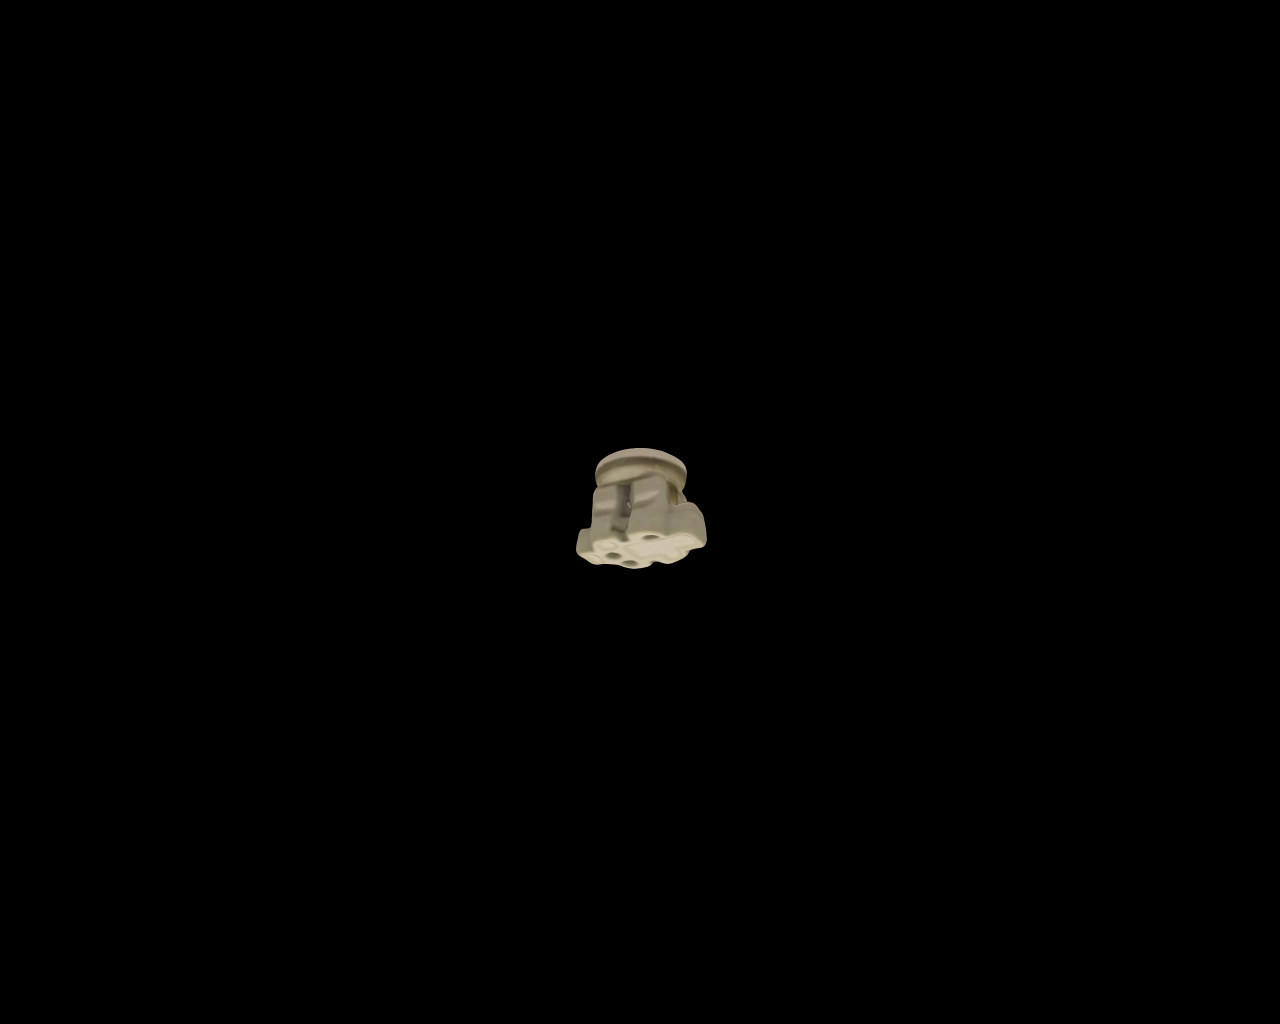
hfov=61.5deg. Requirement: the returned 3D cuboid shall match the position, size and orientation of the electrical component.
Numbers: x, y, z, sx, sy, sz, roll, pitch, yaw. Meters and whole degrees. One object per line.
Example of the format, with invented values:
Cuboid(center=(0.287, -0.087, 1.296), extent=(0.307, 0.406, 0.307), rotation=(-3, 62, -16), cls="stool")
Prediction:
Cuboid(center=(0.001, -0.003, 0.650), extent=(0.078, 0.057, 0.058), rotation=(-12, -27, 25), cls="electrical component")
